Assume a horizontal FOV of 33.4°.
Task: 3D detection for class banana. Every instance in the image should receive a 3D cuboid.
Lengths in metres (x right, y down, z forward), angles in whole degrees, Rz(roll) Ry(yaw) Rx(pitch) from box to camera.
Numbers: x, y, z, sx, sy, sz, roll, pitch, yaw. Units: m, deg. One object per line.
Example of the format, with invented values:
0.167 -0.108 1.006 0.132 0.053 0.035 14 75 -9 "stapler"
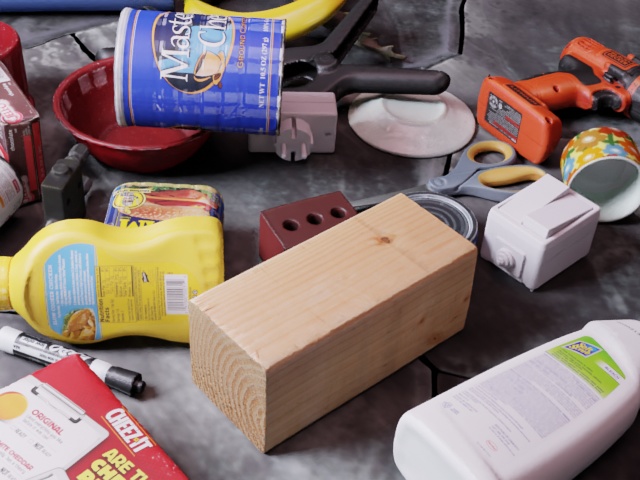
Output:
-0.067 -0.243 1.156 0.198 0.069 0.037 5 10 14 "banana"

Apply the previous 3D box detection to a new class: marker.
-0.186 0.091 0.797 0.121 0.020 0.020 17 42 14 "marker"

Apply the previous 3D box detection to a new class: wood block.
0.012 0.056 0.802 0.205 0.090 0.091 -27 49 -31 "wood block"

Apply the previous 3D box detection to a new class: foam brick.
-0.006 0.001 0.893 0.078 0.051 0.053 -16 45 -22 "foam brick"

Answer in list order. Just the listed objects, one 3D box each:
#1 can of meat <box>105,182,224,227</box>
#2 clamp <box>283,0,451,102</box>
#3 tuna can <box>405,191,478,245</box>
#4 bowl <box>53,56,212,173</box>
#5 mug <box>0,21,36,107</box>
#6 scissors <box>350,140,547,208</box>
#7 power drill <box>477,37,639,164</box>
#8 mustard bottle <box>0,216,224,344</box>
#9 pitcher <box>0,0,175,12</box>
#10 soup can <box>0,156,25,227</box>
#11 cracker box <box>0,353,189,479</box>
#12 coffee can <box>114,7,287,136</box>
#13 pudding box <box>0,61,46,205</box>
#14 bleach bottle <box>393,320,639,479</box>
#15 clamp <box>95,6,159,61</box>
-0.130 -0.003 0.884 0.102 0.057 0.084 3 38 -3 "can of meat"
0.007 -0.179 1.091 0.210 0.036 0.165 -17 49 -9 "clamp"
0.093 -0.004 0.921 0.086 0.034 0.086 2 41 -2 "tuna can"
-0.167 -0.112 1.006 0.162 0.055 0.162 3 41 -2 "bowl"
-0.337 -0.162 1.029 0.117 0.081 0.093 14 42 11 "mug"
0.114 -0.061 1.004 0.201 0.016 0.096 -2 39 -7 "scissors"
0.268 -0.134 1.072 0.187 0.057 0.185 -19 42 -29 "power drill"
-0.168 0.032 0.809 0.191 0.096 0.058 -1 24 -5 "mustard bottle"
-0.280 -0.315 1.172 0.242 0.149 0.145 -5 47 -6 "pitcher"
-0.300 -0.023 0.882 0.068 0.068 0.102 16 41 13 "soup can"
-0.197 0.184 0.650 0.213 0.072 0.164 -26 51 -32 "cracker box"
-0.102 -0.146 0.929 0.140 0.103 0.103 3 41 -2 "coffee can"
-0.282 -0.097 0.954 0.039 0.090 0.114 -17 45 -26 "pudding box"
0.178 0.121 0.764 0.250 0.068 0.103 -21 47 -29 "bleach bottle"
-0.139 -0.204 1.130 0.171 0.039 0.120 12 46 2 "clamp"
